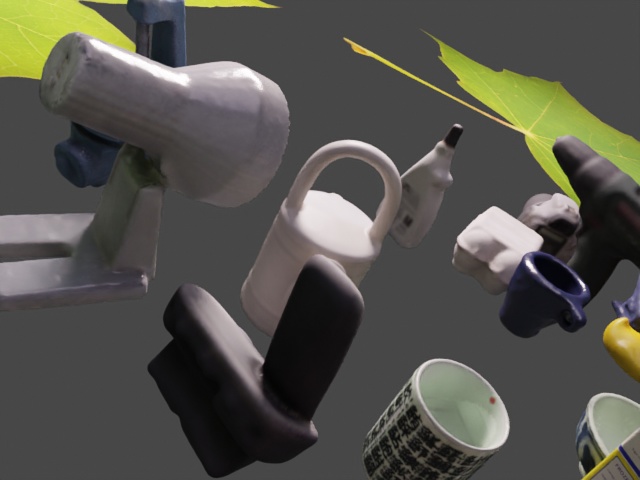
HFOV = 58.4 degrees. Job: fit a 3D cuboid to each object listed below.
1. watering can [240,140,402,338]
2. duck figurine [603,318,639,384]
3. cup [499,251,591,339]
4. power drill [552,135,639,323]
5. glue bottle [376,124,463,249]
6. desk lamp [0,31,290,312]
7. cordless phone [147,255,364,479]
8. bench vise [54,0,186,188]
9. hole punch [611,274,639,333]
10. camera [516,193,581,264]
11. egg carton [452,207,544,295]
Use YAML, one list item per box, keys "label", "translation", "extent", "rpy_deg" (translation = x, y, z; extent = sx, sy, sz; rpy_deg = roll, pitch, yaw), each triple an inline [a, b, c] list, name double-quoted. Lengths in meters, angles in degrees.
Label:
- label: "watering can"
  translation: [0.007, 0.003, 0.519]
  extent: [0.101, 0.194, 0.172]
  rpy_deg: [11, 36, -25]
- label: "duck figurine"
  translation: [0.440, 0.137, 0.761]
  extent: [0.078, 0.086, 0.104]
  rpy_deg: [-3, 43, -39]
- label: "cup"
  translation: [0.269, 0.084, 0.697]
  extent: [0.092, 0.095, 0.117]
  rpy_deg: [14, 35, -21]
- label: "power drill"
  translation: [0.357, 0.002, 0.772]
  extent: [0.229, 0.208, 0.076]
  rpy_deg: [44, 35, 24]
- label: "glue bottle"
  translation: [0.138, -0.075, 0.749]
  extent: [0.037, 0.173, 0.078]
  rpy_deg: [-2, 43, -39]
- label: "desk lamp"
  translation: [-0.149, -0.054, 0.462]
  extent: [0.204, 0.213, 0.117]
  rpy_deg: [-4, 44, -41]
- label: "cordless phone"
  translation: [-0.041, 0.063, 0.406]
  extent: [0.094, 0.185, 0.147]
  rpy_deg: [-15, 52, -48]
- label: "bench vise"
  translation: [-0.173, -0.169, 0.602]
  extent: [0.121, 0.219, 0.207]
  rpy_deg: [29, 32, 2]
- label: "hole punch"
  translation: [0.505, 0.111, 0.841]
  extent: [0.108, 0.091, 0.101]
  rpy_deg: [26, 32, -3]
- label: "camera"
  translation: [0.388, -0.023, 0.934]
  extent: [0.143, 0.100, 0.137]
  rpy_deg: [28, 32, 0]
- label: "egg carton"
  translation: [0.251, 0.014, 0.806]
  extent: [0.107, 0.069, 0.151]
  rpy_deg: [37, 33, 13]
